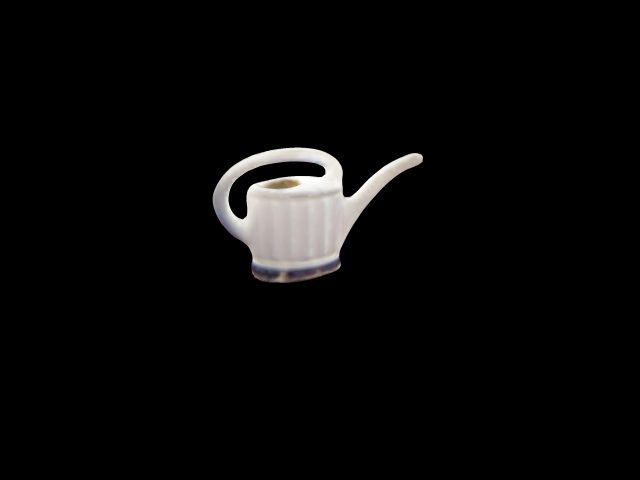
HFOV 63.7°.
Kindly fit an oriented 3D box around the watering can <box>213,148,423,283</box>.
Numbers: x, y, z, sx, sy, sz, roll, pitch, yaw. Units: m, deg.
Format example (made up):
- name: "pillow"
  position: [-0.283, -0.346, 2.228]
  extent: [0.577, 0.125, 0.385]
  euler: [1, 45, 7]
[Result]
- name: "watering can"
  position: [0.003, -0.043, 0.850]
  extent: [0.348, 0.221, 0.105]
  euler: [-4, 21, -11]
